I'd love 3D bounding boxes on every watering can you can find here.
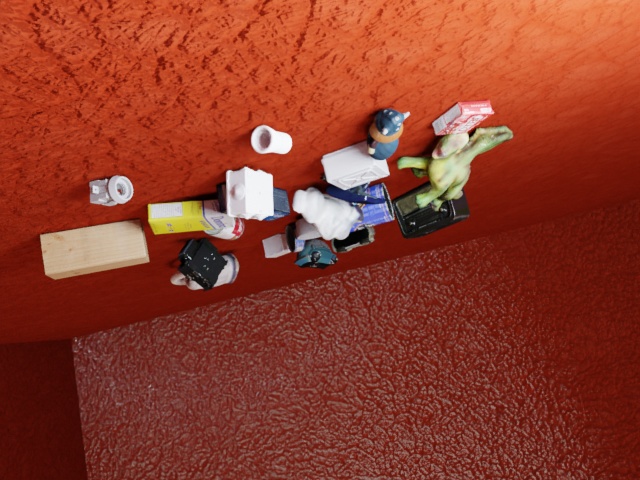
[{"bbox_3d":[-0.375,0.101,1.730,0.225,0.105,0.343,-8,-11,-30],"label":"watering can"}]

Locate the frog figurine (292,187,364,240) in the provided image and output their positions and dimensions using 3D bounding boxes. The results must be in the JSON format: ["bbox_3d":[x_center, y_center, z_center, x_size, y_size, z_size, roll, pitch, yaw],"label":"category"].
[{"bbox_3d":[0.004,-0.062,1.234,0.160,0.140,0.120,-5,-27,-31],"label":"frog figurine"}]

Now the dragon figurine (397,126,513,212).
[{"bbox_3d":[0.331,-0.172,1.174,0.240,0.123,0.411,-30,-16,32],"label":"dragon figurine"}]
